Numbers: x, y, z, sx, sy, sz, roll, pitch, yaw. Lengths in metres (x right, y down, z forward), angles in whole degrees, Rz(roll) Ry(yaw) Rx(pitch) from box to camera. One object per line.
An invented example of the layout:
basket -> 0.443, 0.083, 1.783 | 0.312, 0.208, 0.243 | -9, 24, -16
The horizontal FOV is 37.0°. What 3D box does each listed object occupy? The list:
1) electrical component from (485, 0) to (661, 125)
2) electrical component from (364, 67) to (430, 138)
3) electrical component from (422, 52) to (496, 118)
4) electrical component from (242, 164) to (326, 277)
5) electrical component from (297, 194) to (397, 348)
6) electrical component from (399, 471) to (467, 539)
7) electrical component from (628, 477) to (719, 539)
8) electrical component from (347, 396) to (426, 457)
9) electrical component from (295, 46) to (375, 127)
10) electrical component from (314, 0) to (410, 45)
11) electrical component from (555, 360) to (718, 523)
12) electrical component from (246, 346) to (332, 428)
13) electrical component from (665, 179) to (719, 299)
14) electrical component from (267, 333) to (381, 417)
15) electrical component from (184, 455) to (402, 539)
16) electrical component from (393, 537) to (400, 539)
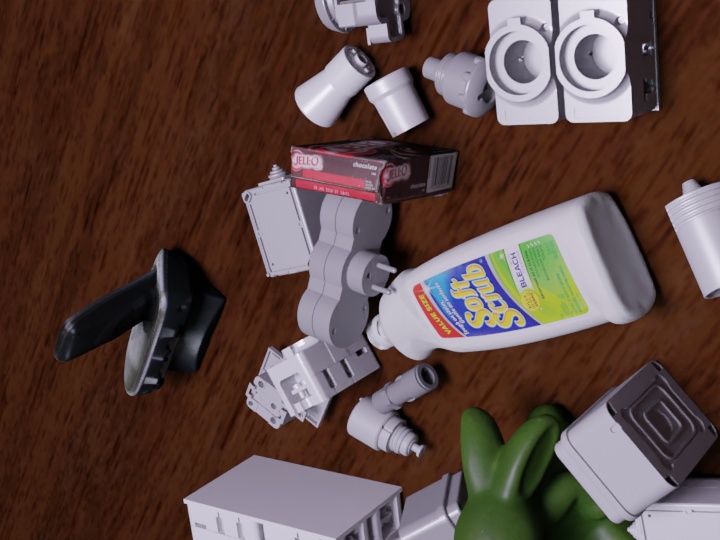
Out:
electrical component -> 0.145, -0.199, 0.755 | 0.105, 0.060, 0.186 | 4, 108, 36
electrical component -> 0.031, -0.136, 0.877 | 0.040, 0.040, 0.046 | -24, 97, 40
electrical component -> 0.077, -0.149, 0.835 | 0.062, 0.048, 0.048 | 28, 121, 34
electrical component -> -0.056, -0.049, 0.958 | 0.062, 0.061, 0.096 | -11, 100, 39
electrical component -> 0.000, 0.000, 0.906 | 0.074, 0.052, 0.138 | 20, 101, 36
electrical component -> 0.090, 0.239, 0.923 | 0.057, 0.078, 0.113 | -31, 99, 16
electrical component -> 0.251, 0.192, 0.809 | 0.096, 0.061, 0.061 | -7, 100, 32
electrical component -> 0.025, 0.147, 0.980 | 0.078, 0.040, 0.040 | 27, 120, 26
electrical component -> -0.018, -0.157, 0.906 | 0.065, 0.044, 0.044 | -40, 80, 34
electrical component -> 0.001, -0.220, 0.858 | 0.057, 0.058, 0.078 | 2, 107, 33
electrical component -> 0.204, 0.125, 0.792 | 0.078, 0.113, 0.057 | 51, 125, 11
electrical component -> -0.070, 0.116, 1.026 | 0.081, 0.064, 0.042 | 36, 123, 22
electrical component -> 0.245, -0.025, 0.750 | 0.043, 0.043, 0.081 | -33, 69, 39
electrical component -> -0.034, 0.085, 0.970 | 0.050, 0.089, 0.055 | -30, 87, 40
electrical component -> -0.062, 0.242, 1.037 | 0.186, 0.105, 0.060 | 4, 109, 36
electrical component -> 0.061, 0.271, 0.989 | 0.048, 0.066, 0.055 | -146, 33, -75
